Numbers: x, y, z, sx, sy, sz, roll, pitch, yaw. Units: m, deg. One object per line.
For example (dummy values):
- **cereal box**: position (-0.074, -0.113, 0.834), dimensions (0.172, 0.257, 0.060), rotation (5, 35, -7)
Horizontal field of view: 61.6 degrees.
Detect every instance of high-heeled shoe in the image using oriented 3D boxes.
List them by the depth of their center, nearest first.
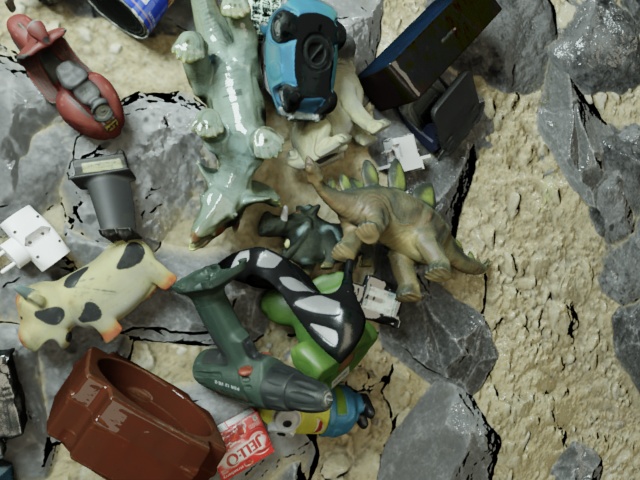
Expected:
- **high-heeled shoe**: position (-0.052, 0.089, 0.731), dimensions (0.086, 0.249, 0.145), rotation (47, 48, -51)

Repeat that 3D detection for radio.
- **radio**: position (0.168, -0.308, 0.859), dimensions (0.229, 0.131, 0.073), rotation (-46, 108, -15)

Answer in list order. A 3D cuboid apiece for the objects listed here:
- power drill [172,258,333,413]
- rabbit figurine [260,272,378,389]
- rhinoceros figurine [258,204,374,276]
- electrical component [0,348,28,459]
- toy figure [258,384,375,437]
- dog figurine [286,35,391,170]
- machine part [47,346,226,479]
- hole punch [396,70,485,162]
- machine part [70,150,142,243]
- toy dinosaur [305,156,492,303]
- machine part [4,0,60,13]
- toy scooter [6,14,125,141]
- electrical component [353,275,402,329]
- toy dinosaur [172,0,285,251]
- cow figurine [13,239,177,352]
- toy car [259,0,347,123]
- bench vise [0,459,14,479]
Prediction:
- **power drill**: position (-0.099, 0.129, 0.714), dimensions (0.086, 0.232, 0.207), rotation (-41, 114, -44)
- **rabbit figurine**: position (-0.010, 0.115, 0.792), dimensions (0.159, 0.121, 0.170), rotation (-42, 64, -14)
- **rhinoceros figurine**: position (-0.002, -0.002, 0.822), dimensions (0.190, 0.073, 0.112), rotation (7, 74, -29)
- **electrical component**: position (-0.434, 0.211, 0.670), dimensions (0.115, 0.058, 0.134), rotation (-10, 95, -20)
- **toy figure**: position (-0.008, 0.260, 0.833), dimensions (0.180, 0.089, 0.082), rotation (6, 105, -26)
- **dog figurine**: position (-0.004, -0.218, 0.821), dimensions (0.172, 0.121, 0.190), rotation (-27, 88, -23)
- **machine part**: position (-0.229, 0.230, 0.676), dimensions (0.201, 0.201, 0.087), rotation (39, 80, -19)
- **hole punch**: position (0.204, -0.218, 0.912), dimensions (0.142, 0.092, 0.115), rotation (-52, 136, -16)
- **machine part**: position (-0.279, -0.058, 0.711), dimensions (0.084, 0.039, 0.139), rotation (-14, 65, -27)
- **toy dinosaur**: position (0.144, -0.012, 0.834), dimensions (0.471, 0.105, 0.198), rotation (33, 45, -35)
- **machine part**: position (-0.319, -0.386, 0.683), dimensions (0.079, 0.079, 0.243), rotation (39, 77, -19)
- **toy scooter**: position (-0.313, -0.205, 0.662), dimensions (0.075, 0.135, 0.183), rotation (-45, 108, -17)
- **electrical component**: position (0.081, 0.095, 0.879), dimensions (0.119, 0.048, 0.074), rotation (14, 85, 2)
- **toy dinosaur**: position (-0.124, -0.190, 0.734), dimensions (0.131, 0.192, 0.404), rotation (-4, 82, -10)
- **cow figurine**: position (-0.304, 0.070, 0.703), dimensions (0.195, 0.085, 0.127), rotation (-43, 105, -19)
- **toy car**: position (-0.033, -0.246, 0.745), dimensions (0.109, 0.103, 0.161), rotation (-8, 106, -35)
- **bench vise**: position (-0.396, 0.404, 0.659), dimensions (0.223, 0.129, 0.240), rotation (9, 82, -23)
